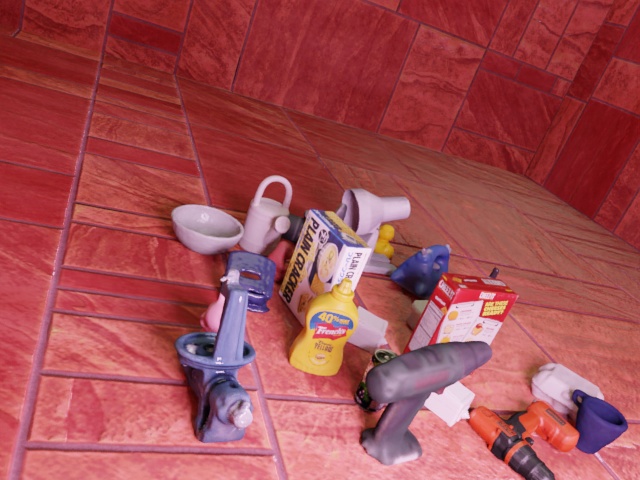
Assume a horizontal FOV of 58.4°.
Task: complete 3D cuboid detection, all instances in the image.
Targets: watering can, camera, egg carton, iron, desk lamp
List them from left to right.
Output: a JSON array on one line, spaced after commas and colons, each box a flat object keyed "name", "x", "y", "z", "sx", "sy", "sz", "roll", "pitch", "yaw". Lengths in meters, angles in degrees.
[{"name": "watering can", "x": -0.121, "y": -0.062, "z": 1.391, "sx": 0.172, "sy": 0.194, "sz": 0.101, "roll": 36, "pitch": 27, "yaw": 32}, {"name": "camera", "x": -0.044, "y": -0.039, "z": 1.530, "sx": 0.137, "sy": 0.101, "sz": 0.143, "roll": 18, "pitch": 22, "yaw": -7}, {"name": "desk lamp", "x": 0.140, "y": -0.028, "z": 1.519, "sx": 0.204, "sy": 0.213, "sz": 0.117, "roll": 9, "pitch": 25, "yaw": -27}, {"name": "iron", "x": 0.300, "y": 0.067, "z": 1.540, "sx": 0.118, "sy": 0.141, "sz": 0.259, "roll": 33, "pitch": 25, "yaw": 26}, {"name": "egg carton", "x": 0.536, "y": 0.333, "z": 1.242, "sx": 0.150, "sy": 0.069, "sz": 0.107, "roll": 32, "pitch": 25, "yaw": 24}]

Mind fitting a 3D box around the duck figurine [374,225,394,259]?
[{"name": "duck figurine", "x": 0.189, "y": -0.001, "z": 1.671, "sx": 0.078, "sy": 0.086, "sz": 0.104, "roll": 14, "pitch": 23, "yaw": -16}]

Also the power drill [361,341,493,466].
[{"name": "power drill", "x": 0.155, "y": 0.250, "z": 0.907, "sx": 0.230, "sy": 0.208, "sz": 0.075, "roll": 3, "pitch": 28, "yaw": -37}]

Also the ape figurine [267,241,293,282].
[{"name": "ape figurine", "x": -0.090, "y": 0.046, "z": 1.308, "sx": 0.076, "sy": 0.092, "sz": 0.077, "roll": 11, "pitch": 24, "yaw": -23}]

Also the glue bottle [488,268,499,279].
[{"name": "glue bottle", "x": 0.399, "y": 0.142, "z": 1.416, "sx": 0.037, "sy": 0.173, "sz": 0.078, "roll": 12, "pitch": 24, "yaw": -22}]

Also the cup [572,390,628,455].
[{"name": "cup", "x": 0.530, "y": 0.364, "z": 1.132, "sx": 0.092, "sy": 0.095, "sz": 0.117, "roll": 6, "pitch": 27, "yaw": -33}]

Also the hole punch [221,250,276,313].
[{"name": "hole punch", "x": -0.145, "y": 0.085, "z": 1.173, "sx": 0.109, "sy": 0.091, "sz": 0.101, "roll": 15, "pitch": 23, "yaw": -14}]

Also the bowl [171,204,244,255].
[{"name": "bowl", "x": -0.263, "y": -0.013, "z": 1.312, "sx": 0.167, "sy": 0.075, "sz": 0.167, "roll": 18, "pitch": 22, "yaw": -8}]

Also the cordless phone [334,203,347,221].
[{"name": "cordless phone", "x": 0.013, "y": 0.005, "z": 1.369, "sx": 0.094, "sy": 0.185, "sz": 0.147, "roll": 20, "pitch": 22, "yaw": -3}]

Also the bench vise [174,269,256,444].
[{"name": "bench vise", "x": -0.126, "y": 0.167, "z": 0.832, "sx": 0.122, "sy": 0.220, "sz": 0.206, "roll": -5, "pitch": 34, "yaw": -47}]

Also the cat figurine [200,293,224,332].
[{"name": "cat figurine", "x": -0.170, "y": 0.134, "z": 1.001, "sx": 0.067, "sy": 0.118, "sz": 0.128, "roll": 21, "pitch": 22, "yaw": -1}]
